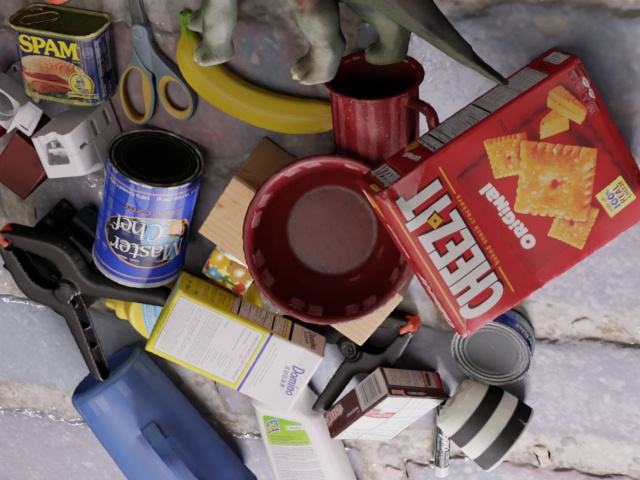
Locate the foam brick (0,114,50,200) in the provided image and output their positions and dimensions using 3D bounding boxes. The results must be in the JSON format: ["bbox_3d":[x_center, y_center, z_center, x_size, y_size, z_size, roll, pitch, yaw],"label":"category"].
[{"bbox_3d":[-0.323,-0.094,1.196,0.053,0.051,0.078,41,129,-9],"label":"foam brick"}]

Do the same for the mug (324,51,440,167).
[{"bbox_3d":[0.061,-0.115,0.988,0.117,0.093,0.081,23,136,31],"label":"mug"}]

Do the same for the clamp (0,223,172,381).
[{"bbox_3d":[-0.272,0.050,1.208,0.165,0.036,0.210,-39,102,28],"label":"clamp"}]

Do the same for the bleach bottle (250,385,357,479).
[{"bbox_3d":[-0.019,0.236,1.286,0.103,0.068,0.251,-6,117,19],"label":"bleach bottle"}]

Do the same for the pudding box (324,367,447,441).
[{"bbox_3d":[0.072,0.186,1.198,0.089,0.039,0.114,9,142,-37],"label":"pudding box"}]

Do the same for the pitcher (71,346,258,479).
[{"bbox_3d":[-0.194,0.256,1.327,0.149,0.144,0.243,-27,106,34],"label":"pitcher"}]

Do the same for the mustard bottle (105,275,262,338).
[{"bbox_3d":[-0.163,0.082,1.242,0.192,0.058,0.096,7,126,19],"label":"mustard bottle"}]

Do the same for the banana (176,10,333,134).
[{"bbox_3d":[-0.068,-0.148,1.058,0.198,0.037,0.070,31,131,1],"label":"banana"}]

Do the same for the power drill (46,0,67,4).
[{"bbox_3d":[-0.273,-0.333,1.006,0.184,0.057,0.188,26,129,4],"label":"power drill"}]

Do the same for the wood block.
[{"bbox_3d":[-0.008,0.002,1.101,0.206,0.090,0.090,35,129,-3],"label":"wood block"}]

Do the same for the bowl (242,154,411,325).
[{"bbox_3d":[0.010,-0.004,1.009,0.162,0.055,0.162,1,101,4],"label":"bowl"}]

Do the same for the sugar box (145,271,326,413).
[{"bbox_3d":[-0.091,0.113,1.168,0.176,0.048,0.093,25,120,-11],"label":"sugar box"}]

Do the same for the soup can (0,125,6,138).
[{"bbox_3d":[-0.384,-0.128,1.167,0.068,0.102,0.068,11,125,16],"label":"soup can"}]

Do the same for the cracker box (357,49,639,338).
[{"bbox_3d":[0.167,-0.041,0.942,0.213,0.072,0.164,-34,109,-1],"label":"cracker box"}]

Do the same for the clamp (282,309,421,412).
[{"bbox_3d":[0.037,0.128,1.191,0.172,0.039,0.120,-13,106,28],"label":"clamp"}]

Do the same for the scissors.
[{"bbox_3d":[-0.163,-0.199,1.077,0.096,0.016,0.202,19,128,8],"label":"scissors"}]

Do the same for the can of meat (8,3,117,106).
[{"bbox_3d":[-0.263,-0.190,1.101,0.102,0.057,0.084,12,129,16],"label":"can of meat"}]

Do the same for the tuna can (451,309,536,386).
[{"bbox_3d":[0.184,0.110,1.129,0.086,0.033,0.086,12,126,16],"label":"tuna can"}]

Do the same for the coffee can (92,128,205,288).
[{"bbox_3d":[-0.185,-0.034,1.145,0.103,0.102,0.140,23,128,7],"label":"coffee can"}]

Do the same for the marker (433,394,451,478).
[{"bbox_3d":[0.143,0.226,1.236,0.020,0.020,0.121,10,125,17],"label":"marker"}]
